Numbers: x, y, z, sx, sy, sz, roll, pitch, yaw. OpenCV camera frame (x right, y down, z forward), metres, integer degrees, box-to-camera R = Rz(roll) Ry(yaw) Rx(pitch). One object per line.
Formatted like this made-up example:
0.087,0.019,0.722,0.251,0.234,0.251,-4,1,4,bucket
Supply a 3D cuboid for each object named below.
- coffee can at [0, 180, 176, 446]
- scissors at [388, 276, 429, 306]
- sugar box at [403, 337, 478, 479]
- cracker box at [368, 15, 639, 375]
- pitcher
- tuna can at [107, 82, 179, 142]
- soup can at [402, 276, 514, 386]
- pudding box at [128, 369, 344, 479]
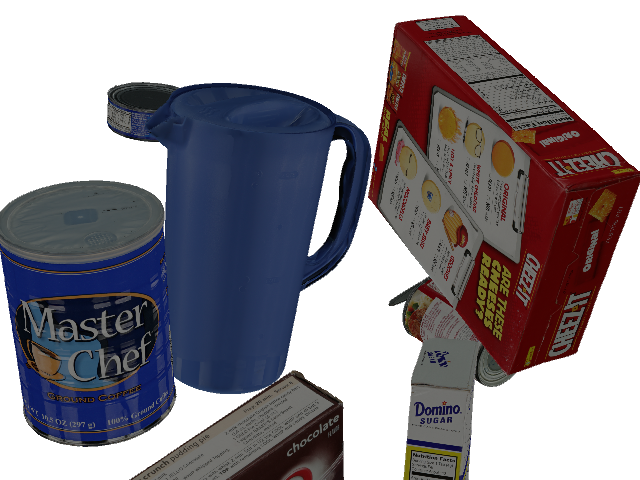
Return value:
-0.148,0.045,0.688,0.103,0.140,0.103,0,28,0,coffee can
0.132,0.027,1.214,0.201,0.016,0.096,-11,41,-33,scissors
0.081,0.165,0.745,0.048,0.176,0.093,3,15,11,sugar box
0.120,-0.039,0.765,0.072,0.164,0.214,-13,44,-23,cracker box
-0.058,-0.001,0.884,0.149,0.243,0.144,16,24,18,pitcher
-0.167,-0.126,1.050,0.086,0.034,0.086,6,25,-3,tuna can
0.134,0.081,0.980,0.068,0.068,0.102,0,23,-39,soup can
-0.039,0.126,0.493,0.039,0.090,0.113,30,47,34,pudding box
